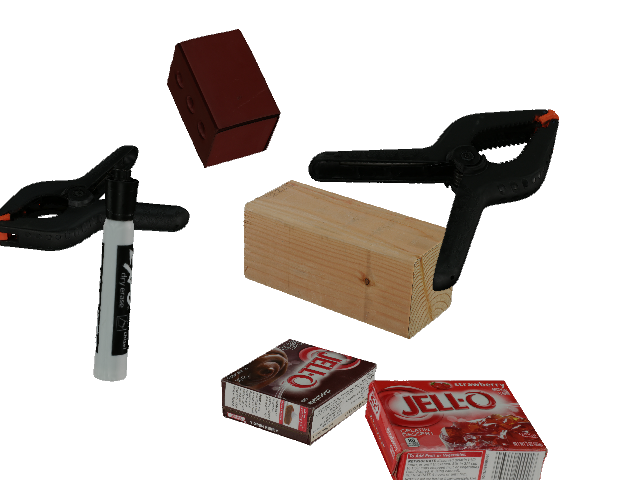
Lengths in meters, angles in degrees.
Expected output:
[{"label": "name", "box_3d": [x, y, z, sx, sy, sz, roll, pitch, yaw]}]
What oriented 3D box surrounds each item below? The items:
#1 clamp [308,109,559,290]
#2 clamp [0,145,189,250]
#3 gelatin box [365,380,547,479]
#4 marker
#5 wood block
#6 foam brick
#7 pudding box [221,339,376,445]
[{"label": "clamp", "box_3d": [0.118, -0.047, 0.854, 0.209, 0.036, 0.165, -22, 52, -21]}, {"label": "clamp", "box_3d": [-0.217, -0.038, 0.972, 0.171, 0.039, 0.120, -10, 38, -24]}, {"label": "gelatin box", "box_3d": [0.077, 0.111, 0.625, 0.089, 0.030, 0.073, 2, 24, -13]}, {"label": "marker", "box_3d": [-0.116, 0.019, 0.604, 0.020, 0.121, 0.020, 5, 10, -1]}, {"label": "wood block", "box_3d": [0.028, 0.016, 1.110, 0.206, 0.091, 0.090, 19, 31, 30]}, {"label": "foam brick", "box_3d": [-0.071, -0.103, 0.767, 0.051, 0.078, 0.053, -18, -20, -23]}, {"label": "pudding box", "box_3d": [-0.017, 0.126, 0.903, 0.090, 0.039, 0.113, 12, 21, 28]}]
